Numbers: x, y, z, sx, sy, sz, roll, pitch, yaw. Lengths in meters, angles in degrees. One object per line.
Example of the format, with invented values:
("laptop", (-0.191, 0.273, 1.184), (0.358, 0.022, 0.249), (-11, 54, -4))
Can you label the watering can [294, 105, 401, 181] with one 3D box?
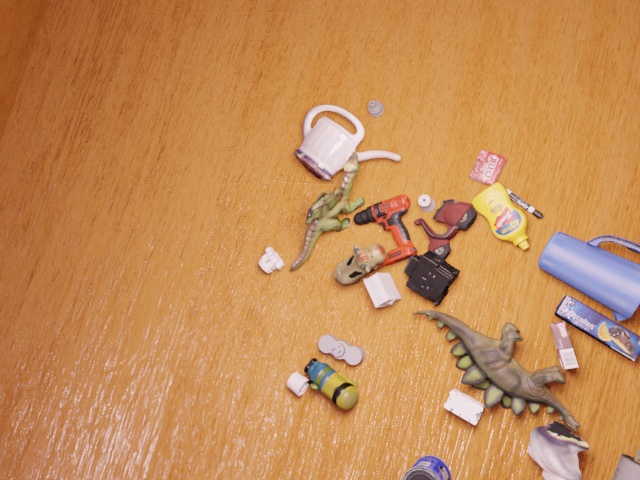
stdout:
("watering can", (0.064, -0.280, 1.607), (0.351, 0.103, 0.223), (40, 97, 22))

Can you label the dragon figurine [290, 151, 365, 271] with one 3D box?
("dragon figurine", (0.005, -0.076, 1.518), (0.123, 0.241, 0.410), (35, 91, 19))

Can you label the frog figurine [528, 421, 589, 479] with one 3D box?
("frog figurine", (0.559, 0.533, 1.230), (0.138, 0.122, 0.159), (18, 97, 57))
